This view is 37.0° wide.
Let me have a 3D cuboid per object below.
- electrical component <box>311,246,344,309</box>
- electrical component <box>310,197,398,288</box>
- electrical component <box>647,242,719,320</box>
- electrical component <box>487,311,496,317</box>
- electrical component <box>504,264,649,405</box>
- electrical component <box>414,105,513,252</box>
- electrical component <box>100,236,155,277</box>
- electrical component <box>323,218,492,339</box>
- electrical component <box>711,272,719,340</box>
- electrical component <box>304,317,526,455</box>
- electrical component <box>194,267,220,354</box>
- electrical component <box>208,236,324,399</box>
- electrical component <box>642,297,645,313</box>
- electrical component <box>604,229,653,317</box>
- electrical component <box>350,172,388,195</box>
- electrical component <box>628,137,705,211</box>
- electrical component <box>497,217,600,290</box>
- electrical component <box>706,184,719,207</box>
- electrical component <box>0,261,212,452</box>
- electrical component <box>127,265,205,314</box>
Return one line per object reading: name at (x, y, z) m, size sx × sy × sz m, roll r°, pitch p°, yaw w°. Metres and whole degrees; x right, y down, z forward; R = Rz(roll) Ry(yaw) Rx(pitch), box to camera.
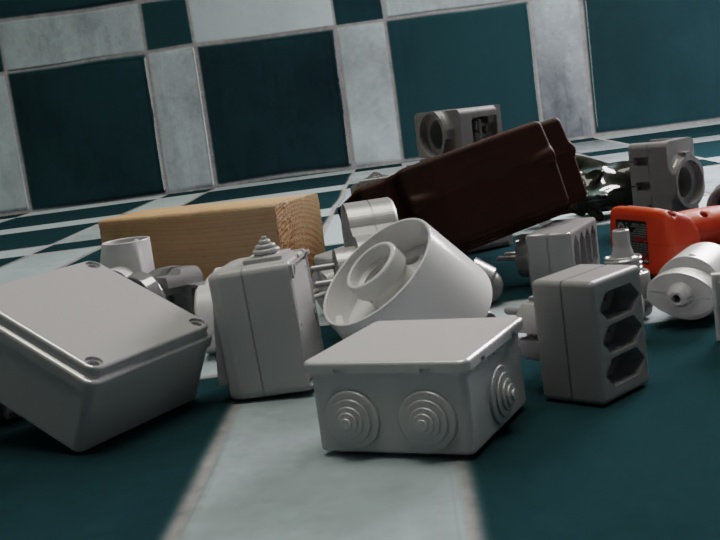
electrical component at (-0.015, 0.013, 0.896) m, size 0.076 × 0.047 × 0.083 m, roll -19°, pitch 13°, yaw -28°
electrical component at (0.000, 0.000, 0.805) m, size 0.074 × 0.052 × 0.138 m, roll -9°, pitch 39°, yaw -8°
electrical component at (0.221, 0.010, 0.716) m, size 0.043 × 0.043 × 0.081 m, roll -2°, pitch 11°, yaw 32°
electrical component at (0.066, 0.030, 0.725) m, size 0.048 × 0.048 × 0.062 m, roll -13°, pitch 17°, yaw -30°
electrical component at (0.111, 0.033, 0.591) m, size 0.047 × 0.065 × 0.077 m, roll -16°, pitch 12°, yaw -43°
electrical component at (0.108, -0.098, 1.161) m, size 0.062 × 0.150 × 0.089 m, roll -11°, pitch 9°, yaw -27°
electrical component at (-0.211, 0.014, 0.957) m, size 0.043 × 0.077 × 0.079 m, roll -5°, pitch 10°, yaw 15°
electrical component at (0.027, 0.016, 0.698) m, size 0.099 × 0.064 × 0.099 m, roll -35°, pitch 28°, yaw 21°
electrical component at (0.248, 0.022, 0.624) m, size 0.081 × 0.042 × 0.064 m, roll -5°, pitch 13°, yaw 18°
electrical component at (0.032, 0.059, 0.553) m, size 0.100 × 0.048 × 0.100 m, roll -3°, pitch 10°, yaw 27°
electrical component at (-0.082, 0.026, 0.848) m, size 0.074 × 0.052 × 0.138 m, roll -8°, pitch 9°, yaw 2°
electrical component at (-0.061, 0.027, 0.679) m, size 0.061 × 0.096 × 0.061 m, roll -9°, pitch 8°, yaw 9°
electrical component at (0.145, 0.028, 0.663) m, size 0.045 × 0.045 × 0.055 m, roll -2°, pitch 11°, yaw 35°
electrical component at (0.182, 0.003, 0.738) m, size 0.035 × 0.061 × 0.035 m, roll -8°, pitch 9°, yaw 1°
electrical component at (0.042, -0.055, 1.117) m, size 0.100 × 0.099 × 0.048 m, roll -9°, pitch -4°, yaw -9°
electrical component at (0.323, -0.092, 1.128) m, size 0.050 × 0.089 × 0.056 m, roll -15°, pitch 11°, yaw -39°
electrical component at (0.155, -0.013, 0.911) m, size 0.076 × 0.047 × 0.083 m, roll -3°, pitch 10°, yaw 28°
electrical component at (0.370, -0.066, 1.070) m, size 0.045 × 0.045 × 0.055 m, roll -4°, pitch 9°, yaw 23°
electrical component at (-0.166, 0.048, 0.652) m, size 0.109 × 0.056 × 0.109 m, roll 26°, pitch 24°, yaw 24°
electrical component at (-0.168, 0.027, 0.907) m, size 0.078 × 0.058 × 0.057 m, roll 0°, pitch 9°, yaw 41°
